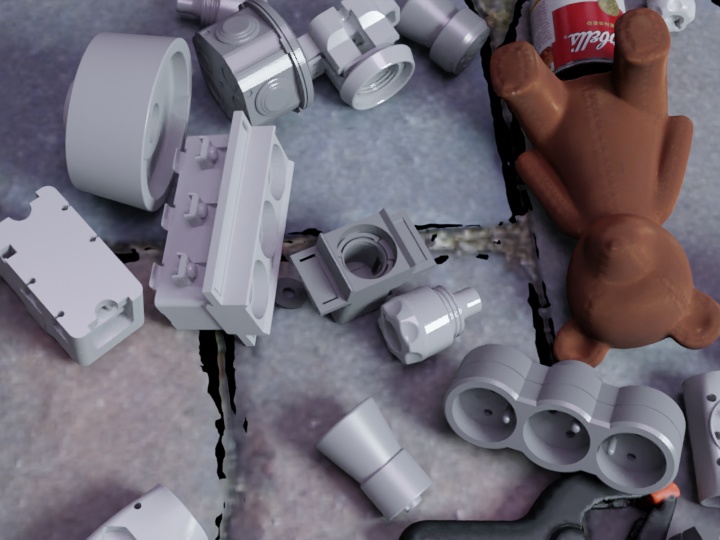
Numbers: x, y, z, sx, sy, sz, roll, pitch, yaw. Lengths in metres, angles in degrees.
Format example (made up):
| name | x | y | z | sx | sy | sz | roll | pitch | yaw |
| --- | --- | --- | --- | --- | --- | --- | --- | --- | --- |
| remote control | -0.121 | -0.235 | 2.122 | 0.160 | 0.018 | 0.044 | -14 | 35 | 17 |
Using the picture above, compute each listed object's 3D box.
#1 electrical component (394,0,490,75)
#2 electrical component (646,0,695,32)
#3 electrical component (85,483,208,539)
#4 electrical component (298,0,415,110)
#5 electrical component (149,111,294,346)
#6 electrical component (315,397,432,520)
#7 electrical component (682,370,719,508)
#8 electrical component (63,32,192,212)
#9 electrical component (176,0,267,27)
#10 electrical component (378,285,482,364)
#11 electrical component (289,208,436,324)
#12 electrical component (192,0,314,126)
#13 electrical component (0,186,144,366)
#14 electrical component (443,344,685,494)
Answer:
| name | x | y | z | sx | sy | sz | roll | pitch | yaw |
| --- | --- | --- | --- | --- | --- | --- | --- | --- | --- |
| electrical component | 0.059 | -0.172 | 0.768 | 0.055 | 0.045 | 0.045 | 39 | 65 | 9 |
| electrical component | 0.236 | -0.214 | 0.825 | 0.035 | 0.035 | 0.061 | 4 | 62 | -8 |
| electrical component | -0.113 | 0.170 | 0.579 | 0.077 | 0.043 | 0.079 | -40 | 77 | -23 |
| electrical component | 0.001 | -0.148 | 0.738 | 0.078 | 0.058 | 0.057 | -32 | 75 | -7 |
| electrical component | -0.084 | -0.024 | 0.662 | 0.063 | 0.078 | 0.121 | -1 | 63 | 14 |
| electrical component | 0.011 | 0.113 | 0.630 | 0.044 | 0.044 | 0.065 | -38 | 81 | -23 |
| electrical component | 0.246 | 0.106 | 0.672 | 0.079 | 0.044 | 0.077 | 3 | 65 | -8 |
| electrical component | -0.147 | -0.094 | 0.663 | 0.060 | 0.108 | 0.108 | 11 | 64 | 2 |
| electrical component | -0.097 | -0.181 | 0.750 | 0.061 | 0.035 | 0.035 | 9 | 64 | -3 |
| electrical component | 0.046 | 0.030 | 0.673 | 0.062 | 0.043 | 0.043 | -23 | 71 | -20 |
| electrical component | 0.000 | 0.000 | 0.667 | 0.081 | 0.063 | 0.042 | -22 | 72 | -18 |
| electrical component | -0.070 | -0.133 | 0.708 | 0.051 | 0.080 | 0.080 | -32 | 74 | -16 |
| electrical component | -0.174 | 0.006 | 0.638 | 0.050 | 0.055 | 0.089 | -39 | 77 | -23 |
| electrical component | 0.126 | 0.079 | 0.649 | 0.138 | 0.052 | 0.073 | 16 | 33 | 14 |
